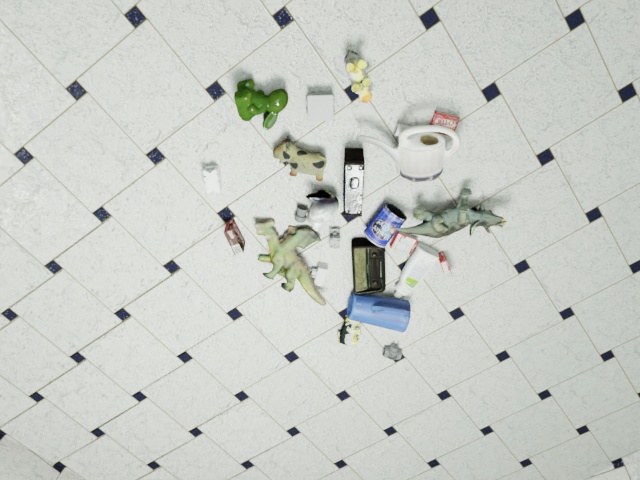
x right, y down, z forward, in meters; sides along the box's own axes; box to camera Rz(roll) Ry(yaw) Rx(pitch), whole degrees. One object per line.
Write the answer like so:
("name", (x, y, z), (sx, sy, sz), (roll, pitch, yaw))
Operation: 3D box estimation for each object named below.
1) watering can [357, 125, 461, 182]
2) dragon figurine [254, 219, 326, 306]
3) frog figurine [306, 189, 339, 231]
("watering can", (0.309, -0.302, 1.786), (0.347, 0.106, 0.219), (-3, 138, 7))
("dragon figurine", (-0.090, 0.062, 1.990), (0.408, 0.124, 0.240), (32, 104, -11))
("frog figurine", (0.006, -0.095, 1.896), (0.123, 0.140, 0.156), (10, 117, 13))
